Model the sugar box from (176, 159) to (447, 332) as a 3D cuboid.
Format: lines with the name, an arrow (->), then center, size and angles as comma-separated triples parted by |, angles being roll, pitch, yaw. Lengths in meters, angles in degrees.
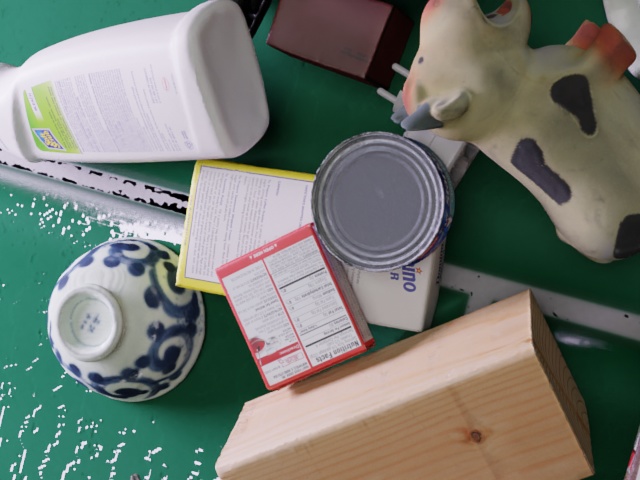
sugar box -> -0.005, 0.001, 0.721 | 0.176, 0.048, 0.093 | 10, 93, 16

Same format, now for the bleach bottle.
bleach bottle -> -0.161, -0.104, 0.746 | 0.251, 0.068, 0.102 | 1, 120, 31

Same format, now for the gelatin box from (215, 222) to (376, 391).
gelatin box -> -0.015, 0.043, 0.685 | 0.073, 0.030, 0.089 | -26, 86, 18

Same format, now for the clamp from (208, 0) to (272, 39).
clamp -> -0.041, -0.202, 0.704 | 0.039, 0.120, 0.171 | 23, 100, 15

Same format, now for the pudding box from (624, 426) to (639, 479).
pudding box -> 0.206, 0.114, 0.620 | 0.039, 0.090, 0.113 | 16, 95, 20

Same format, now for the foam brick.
foam brick -> 0.013, -0.139, 0.714 | 0.078, 0.051, 0.053 | 24, 97, 18

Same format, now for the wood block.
wood block -> 0.053, 0.122, 0.660 | 0.206, 0.090, 0.091 | -23, 104, 17

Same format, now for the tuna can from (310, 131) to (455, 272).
tuna can -> 0.040, -0.024, 0.661 | 0.086, 0.033, 0.086 | 1, 92, 21

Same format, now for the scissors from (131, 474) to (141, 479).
scissors -> -0.109, 0.277, 0.765 | 0.096, 0.016, 0.202 | -41, 76, 14
